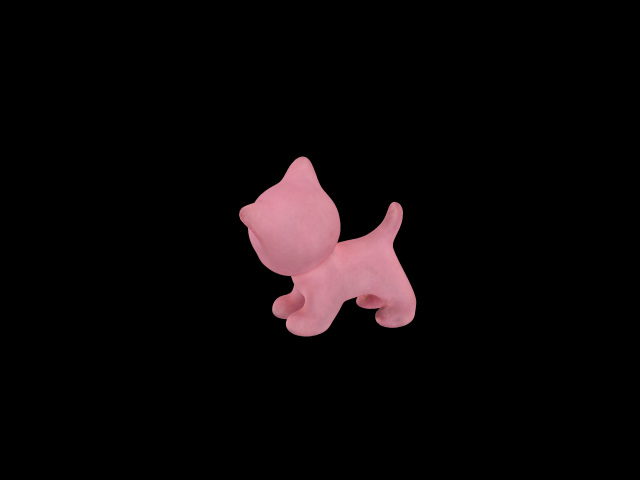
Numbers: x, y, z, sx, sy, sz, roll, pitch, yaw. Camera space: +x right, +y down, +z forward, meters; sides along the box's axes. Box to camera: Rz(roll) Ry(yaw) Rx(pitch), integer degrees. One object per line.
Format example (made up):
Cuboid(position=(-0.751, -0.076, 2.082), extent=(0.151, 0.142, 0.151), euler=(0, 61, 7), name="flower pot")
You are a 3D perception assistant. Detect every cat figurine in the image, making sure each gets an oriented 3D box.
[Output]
Cuboid(position=(0.004, 0.001, 0.400), extent=(0.128, 0.118, 0.067), euler=(-4, 12, -19), name="cat figurine")
